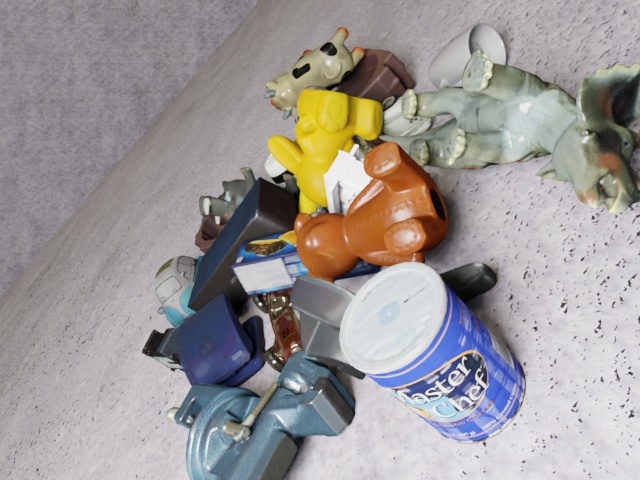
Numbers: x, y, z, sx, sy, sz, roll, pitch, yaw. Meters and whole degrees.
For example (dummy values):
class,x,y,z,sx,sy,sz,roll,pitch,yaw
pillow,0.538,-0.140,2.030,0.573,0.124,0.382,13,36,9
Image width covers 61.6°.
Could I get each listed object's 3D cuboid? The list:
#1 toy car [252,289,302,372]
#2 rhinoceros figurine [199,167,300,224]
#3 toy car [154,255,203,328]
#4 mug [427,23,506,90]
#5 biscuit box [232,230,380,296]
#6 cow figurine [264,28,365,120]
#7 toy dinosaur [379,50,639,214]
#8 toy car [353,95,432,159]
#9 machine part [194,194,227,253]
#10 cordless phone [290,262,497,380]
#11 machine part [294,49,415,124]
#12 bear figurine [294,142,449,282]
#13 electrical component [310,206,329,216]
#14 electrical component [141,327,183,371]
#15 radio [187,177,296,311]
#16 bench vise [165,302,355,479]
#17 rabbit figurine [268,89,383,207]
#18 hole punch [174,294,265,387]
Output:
class,x,y,z,sx,sy,sz,roll,pitch,yaw
toy car,-0.049,0.099,0.758,0.089,0.053,0.202,-44,31,11
rhinoceros figurine,-0.122,-0.066,0.967,0.190,0.073,0.112,3,74,10
toy car,-0.249,0.080,0.988,0.109,0.102,0.162,-36,34,18
mug,0.216,-0.262,0.829,0.107,0.080,0.109,-10,52,62
biscuit box,-0.017,0.021,0.741,0.203,0.059,0.063,-12,33,20
cow figurine,-0.022,-0.301,1.002,0.195,0.085,0.127,-13,38,44
toy dinosaur,0.211,-0.130,0.621,0.405,0.192,0.131,-128,45,-74
toy car,0.084,-0.165,0.875,0.202,0.073,0.056,-28,38,30
machine part,-0.173,-0.039,1.078,0.179,0.056,0.179,-31,34,24
cordless phone,0.078,0.060,0.546,0.184,0.146,0.089,-29,49,24
machine part,0.062,-0.253,1.000,0.201,0.087,0.202,-46,28,1
bear figurine,0.037,-0.013,0.600,0.196,0.132,0.120,-18,76,28
electrical component,-0.001,-0.004,0.822,0.078,0.045,0.102,-7,49,51
electrical component,-0.229,0.178,0.870,0.119,0.074,0.048,-18,41,48
radio,-0.127,0.016,0.879,0.229,0.073,0.131,-50,22,27
bench vise,-0.088,0.198,0.621,0.241,0.128,0.223,-5,51,41
rabbit figurine,-0.003,-0.139,0.818,0.163,0.122,0.173,13,106,36
hole punch,-0.146,0.155,0.782,0.142,0.092,0.116,-36,35,12
